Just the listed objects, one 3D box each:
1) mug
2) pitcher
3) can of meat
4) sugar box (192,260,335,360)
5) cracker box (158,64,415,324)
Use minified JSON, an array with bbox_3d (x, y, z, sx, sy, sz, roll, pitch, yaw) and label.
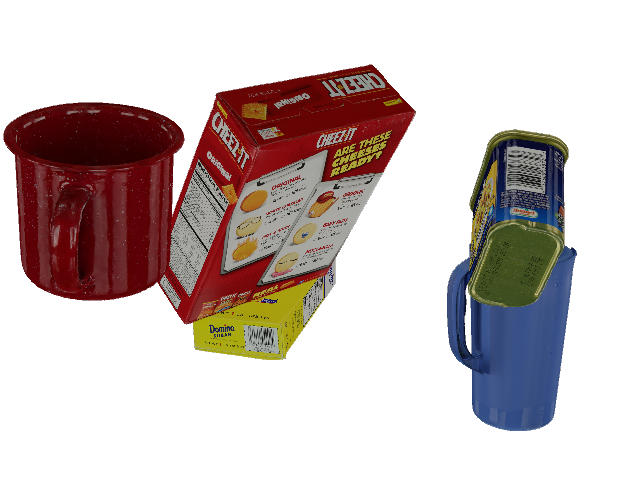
[{"bbox_3d":[-0.121,-0.015,0.566,0.093,0.081,0.117,4,27,-3],"label":"mug"},{"bbox_3d":[0.245,0.119,1.376,0.149,0.243,0.144,5,18,16],"label":"pitcher"},{"bbox_3d":[0.138,-0.013,0.755,0.057,0.084,0.102,10,-37,1],"label":"can of meat"},{"bbox_3d":[-0.052,0.057,1.077,0.093,0.048,0.176,6,27,16],"label":"sugar box"},{"bbox_3d":[-0.037,-0.039,0.895,0.163,0.072,0.214,-17,-32,-37],"label":"cracker box"}]
